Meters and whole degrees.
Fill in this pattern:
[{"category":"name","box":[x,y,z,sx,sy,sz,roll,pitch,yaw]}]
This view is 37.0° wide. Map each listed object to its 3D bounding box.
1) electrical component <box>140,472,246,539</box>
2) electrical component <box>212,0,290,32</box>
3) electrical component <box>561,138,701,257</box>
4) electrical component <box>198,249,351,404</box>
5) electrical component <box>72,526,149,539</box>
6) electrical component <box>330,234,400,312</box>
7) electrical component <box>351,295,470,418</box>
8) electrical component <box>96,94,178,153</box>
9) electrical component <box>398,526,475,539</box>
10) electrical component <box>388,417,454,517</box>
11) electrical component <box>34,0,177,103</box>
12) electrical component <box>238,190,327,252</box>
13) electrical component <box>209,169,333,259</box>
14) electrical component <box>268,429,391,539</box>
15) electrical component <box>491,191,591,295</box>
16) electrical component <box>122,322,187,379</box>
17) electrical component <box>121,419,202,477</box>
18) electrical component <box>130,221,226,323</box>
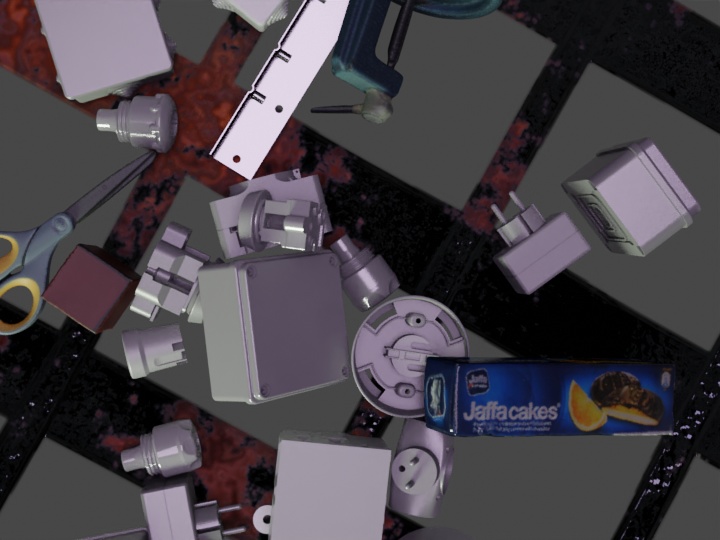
[{"category":"electrical component","box":[-0.132,0.209,0.879,0.076,0.047,0.083,-11,92,-4]},{"category":"electrical component","box":[-0.087,-0.254,0.873,0.100,0.048,0.099,38,88,-4]},{"category":"electrical component","box":[0.217,-0.059,0.868,0.057,0.113,0.078,-37,93,0]},{"category":"electrical component","box":[-0.066,0.043,0.850,0.109,0.056,0.108,-8,92,-48]},{"category":"electrical component","box":[-0.216,0.274,0.869,0.109,0.056,0.108,-10,92,-4]},{"category":"electrical component","box":[0.000,0.000,0.887,0.043,0.043,0.062,-36,92,-3]},{"category":"electrical component","box":[0.040,0.069,0.881,0.099,0.064,0.099,0,91,-5]},{"category":"electrical component","box":[-0.181,-0.120,0.872,0.062,0.048,0.048,4,91,3]},{"category":"electrical component","box":[0.067,0.273,0.888,0.108,0.060,0.108,0,91,-4]},{"category":"electrical component","box":[0.048,0.161,0.876,0.044,0.079,0.077,11,90,13]},{"category":"electrical component","box":[-0.203,-0.188,0.866,0.100,0.048,0.099,-17,92,-4]},{"category":"electrical component","box":[-0.060,-0.036,0.823,0.055,0.066,0.048,7,91,14]},{"category":"electrical component","box":[-0.074,-0.047,0.877,0.089,0.050,0.055,-15,93,-4]},{"category":"electrical component","box":[-0.029,0.211,0.879,0.089,0.062,0.150,6,90,-4]},{"category":"electrical component","box":[0.140,-0.029,0.896,0.066,0.047,0.076,-36,92,-2]},{"category":"electrical component","box":[-0.167,0.064,0.878,0.046,0.040,0.040,-13,92,-9]},{"category":"electrical component","box":[-0.163,0.148,0.878,0.062,0.043,0.043,-14,92,-3]},{"category":"electrical component","box":[-0.143,0.008,0.869,0.057,0.058,0.078,25,96,-4]}]
